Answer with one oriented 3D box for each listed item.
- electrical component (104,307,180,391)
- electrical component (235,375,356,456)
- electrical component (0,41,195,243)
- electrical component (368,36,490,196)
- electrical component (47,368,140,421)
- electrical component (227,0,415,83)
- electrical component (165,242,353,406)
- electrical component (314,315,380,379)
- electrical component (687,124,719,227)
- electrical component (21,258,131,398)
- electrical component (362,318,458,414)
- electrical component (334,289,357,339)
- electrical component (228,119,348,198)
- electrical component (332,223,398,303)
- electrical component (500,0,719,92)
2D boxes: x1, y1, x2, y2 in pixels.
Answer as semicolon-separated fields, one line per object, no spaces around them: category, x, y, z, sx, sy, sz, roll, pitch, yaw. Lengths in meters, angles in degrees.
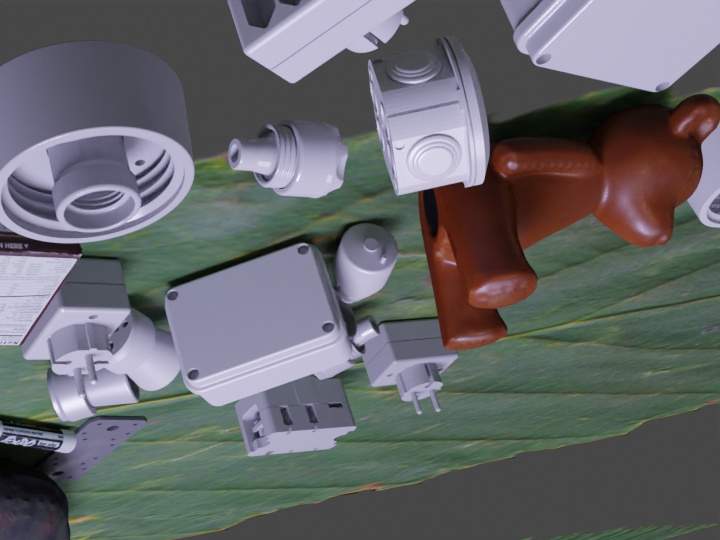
electrical component;-0.155;0.053;0.740;0.045;0.045;0.055;-27;143;17
electrical component;-0.058;0.124;0.943;0.089;0.055;0.050;2;148;-36
electrical component;-0.134;-0.054;0.530;0.108;0.060;0.108;-15;154;-7
electrical component;0.036;-0.081;0.572;0.051;0.080;0.080;-12;154;-2
electrical component;-0.193;0.082;0.780;0.055;0.045;0.045;-17;155;-3
electrical component;-0.005;-0.124;0.493;0.083;0.047;0.076;-30;153;23
electrical component;-0.069;0.037;0.736;0.113;0.078;0.057;-19;157;1
electrical component;-0.015;0.057;0.852;0.062;0.043;0.043;-28;153;16
electrical component;0.286;-0.072;0.778;0.108;0.060;0.108;-15;154;-7
electrical component;-0.177;0.041;0.672;0.047;0.076;0.066;3;147;-38
electrical component;0.047;0.086;0.914;0.066;0.076;0.047;-3;150;-30
electrical component;-0.047;0.050;0.816;0.081;0.043;0.043;-31;152;24
electrical component;-0.042;-0.062;0.596;0.062;0.043;0.043;1;148;-32
electrical component;0.000;0.000;0.752;0.040;0.040;0.078;-9;153;-19
electrical component;0.134;-0.140;0.544;0.113;0.057;0.078;3;147;-38
